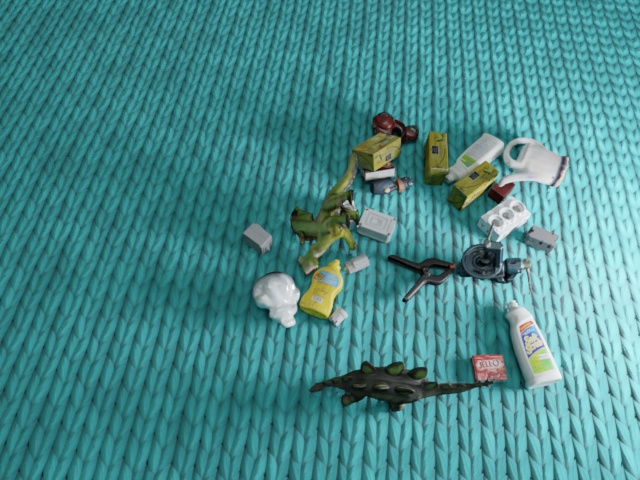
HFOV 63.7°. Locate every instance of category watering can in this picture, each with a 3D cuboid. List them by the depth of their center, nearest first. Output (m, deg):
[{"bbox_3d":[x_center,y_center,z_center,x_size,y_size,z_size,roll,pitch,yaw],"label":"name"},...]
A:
[{"bbox_3d":[0.746,-0.250,1.808,0.225,0.101,0.355,24,47,13],"label":"watering can"}]

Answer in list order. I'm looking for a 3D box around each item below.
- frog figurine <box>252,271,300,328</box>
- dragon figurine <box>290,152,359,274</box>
[{"bbox_3d":[-0.126,0.178,1.524,0.137,0.120,0.163,2,45,-23],"label":"frog figurine"},{"bbox_3d":[0.005,-0.084,1.663,0.242,0.120,0.418,-5,65,24],"label":"dragon figurine"}]
